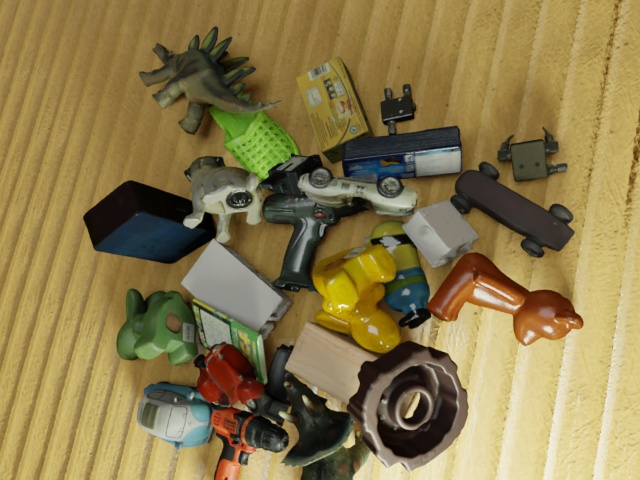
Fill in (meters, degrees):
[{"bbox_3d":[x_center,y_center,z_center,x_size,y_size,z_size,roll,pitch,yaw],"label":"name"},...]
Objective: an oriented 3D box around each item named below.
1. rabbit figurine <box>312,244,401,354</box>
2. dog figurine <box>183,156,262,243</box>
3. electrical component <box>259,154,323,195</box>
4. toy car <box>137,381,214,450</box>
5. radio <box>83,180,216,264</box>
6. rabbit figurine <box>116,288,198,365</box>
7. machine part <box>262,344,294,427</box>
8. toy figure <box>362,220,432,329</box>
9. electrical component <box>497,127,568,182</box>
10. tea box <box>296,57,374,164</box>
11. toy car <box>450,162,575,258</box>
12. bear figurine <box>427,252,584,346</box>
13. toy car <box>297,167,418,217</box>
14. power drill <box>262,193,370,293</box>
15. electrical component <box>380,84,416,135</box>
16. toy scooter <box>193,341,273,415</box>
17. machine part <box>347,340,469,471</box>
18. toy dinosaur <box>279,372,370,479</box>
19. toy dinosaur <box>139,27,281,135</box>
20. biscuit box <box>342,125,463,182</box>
[{"bbox_3d":[0.056,0.108,0.851,0.162,0.122,0.173,-18,108,55],"label":"rabbit figurine"},{"bbox_3d":[-0.182,-0.117,1.012,0.172,0.121,0.191,-28,49,18],"label":"dog figurine"},{"bbox_3d":[-0.053,-0.109,0.960,0.075,0.047,0.119,7,39,36],"label":"electrical component"},{"bbox_3d":[-0.277,0.315,0.984,0.162,0.103,0.109,10,81,20],"label":"toy car"},{"bbox_3d":[-0.311,-0.025,1.003,0.131,0.229,0.073,-31,69,17],"label":"radio"},{"bbox_3d":[-0.336,0.170,1.033,0.170,0.121,0.159,-23,67,30],"label":"rabbit figurine"},{"bbox_3d":[-0.075,0.252,0.956,0.084,0.039,0.138,18,87,29],"label":"machine part"},{"bbox_3d":[0.136,0.054,0.899,0.089,0.082,0.180,-23,66,3],"label":"toy figure"},{"bbox_3d":[0.346,-0.139,0.883,0.102,0.045,0.078,-13,103,20],"label":"electrical component"},{"bbox_3d":[0.030,-0.242,1.007,0.098,0.068,0.169,-21,73,15],"label":"tea box"},{"bbox_3d":[0.309,-0.048,0.870,0.202,0.053,0.089,37,82,27],"label":"toy car"},{"bbox_3d":[0.282,0.108,0.815,0.196,0.120,0.132,35,96,18],"label":"bear figurine"},{"bbox_3d":[0.061,-0.077,0.894,0.202,0.073,0.056,8,77,11],"label":"toy car"},{"bbox_3d":[-0.002,-0.003,0.963,0.232,0.086,0.207,5,85,20],"label":"power drill"},{"bbox_3d":[0.145,-0.239,0.989,0.063,0.021,0.094,-7,76,18],"label":"electrical component"},{"bbox_3d":[-0.165,0.229,0.916,0.184,0.075,0.135,-10,118,50],"label":"toy scooter"},{"bbox_3d":[0.127,0.234,0.767,0.056,0.179,0.179,14,81,67],"label":"machine part"},{"bbox_3d":[0.004,0.410,0.810,0.131,0.192,0.404,-4,76,21],"label":"toy dinosaur"},{"bbox_3d":[-0.235,-0.319,1.074,0.198,0.105,0.472,-45,51,2],"label":"toy dinosaur"},{"bbox_3d":[0.140,-0.145,0.928,0.203,0.059,0.063,-4,45,13],"label":"biscuit box"}]
